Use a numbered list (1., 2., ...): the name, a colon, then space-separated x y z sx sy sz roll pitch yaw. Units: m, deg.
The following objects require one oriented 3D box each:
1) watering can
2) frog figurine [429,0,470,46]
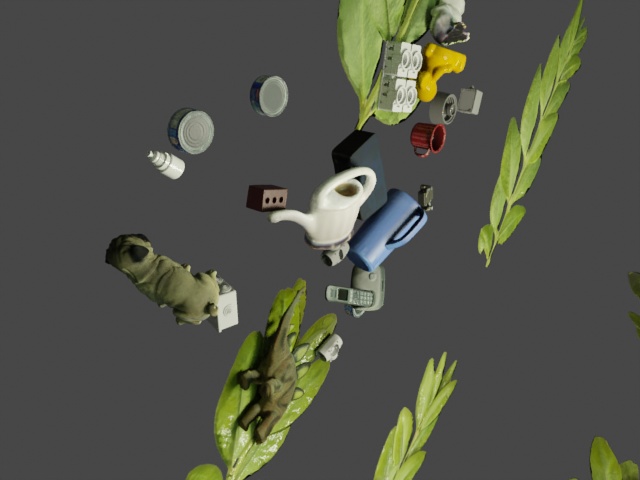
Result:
1. watering can: 0.004 -0.064 1.269 0.352 0.105 0.219 -28 147 -32
2. frog figurine: 0.383 -0.677 1.558 0.137 0.121 0.162 3 66 -43
